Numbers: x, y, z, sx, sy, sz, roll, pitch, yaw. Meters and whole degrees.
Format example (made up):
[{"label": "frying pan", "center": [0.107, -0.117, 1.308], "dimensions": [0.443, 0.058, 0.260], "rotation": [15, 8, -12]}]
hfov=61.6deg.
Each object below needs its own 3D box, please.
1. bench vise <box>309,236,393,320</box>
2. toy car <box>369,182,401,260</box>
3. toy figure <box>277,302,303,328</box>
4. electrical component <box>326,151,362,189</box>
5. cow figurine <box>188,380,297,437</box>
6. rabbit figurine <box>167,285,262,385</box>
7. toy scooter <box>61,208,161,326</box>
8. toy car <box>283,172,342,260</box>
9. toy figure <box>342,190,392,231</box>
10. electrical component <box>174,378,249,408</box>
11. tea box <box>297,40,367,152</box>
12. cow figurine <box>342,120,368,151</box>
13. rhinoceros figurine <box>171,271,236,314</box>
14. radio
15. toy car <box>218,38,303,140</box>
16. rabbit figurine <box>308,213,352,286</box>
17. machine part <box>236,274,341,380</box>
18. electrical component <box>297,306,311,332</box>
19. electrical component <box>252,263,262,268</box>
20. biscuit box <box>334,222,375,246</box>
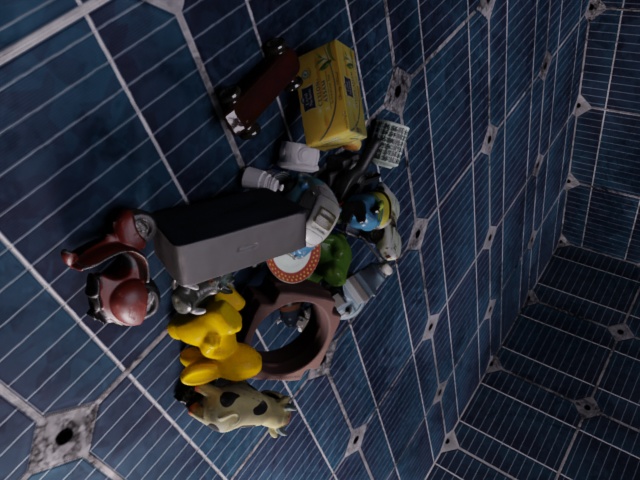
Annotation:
[{"label": "bench vise", "center": [0.078, 0.104, 1.267], "dimensions": [0.223, 0.129, 0.240], "rotation": [-48, 175, 13]}, {"label": "toy car", "center": [0.156, -0.047, 1.260], "dimensions": [0.073, 0.056, 0.202], "rotation": [42, 42, -44]}, {"label": "toy figure", "center": [-0.067, 0.117, 1.143], "dimensions": [0.058, 0.064, 0.154], "rotation": [-48, 142, -49]}, {"label": "electrical component", "center": [0.041, -0.145, 1.164], "dimensions": [0.119, 0.048, 0.074], "rotation": [-30, 130, -43]}, {"label": "cow figurine", "center": [-0.131, 0.311, 0.998], "dimensions": [0.194, 0.127, 0.085], "rotation": [17, 96, -54]}, {"label": "rabbit figurine", "center": [-0.176, 0.188, 0.943], "dimensions": [0.162, 0.122, 0.173], "rotation": [-36, 115, -2]}, {"label": "toy scooter", "center": [-0.299, 0.048, 0.765], "dimensions": [0.135, 0.075, 0.183], "rotation": [-17, 118, -50]}, {"label": "toy car", "center": [-0.019, -0.045, 0.988], "dimensions": [0.109, 0.103, 0.161], "rotation": [36, 69, -31]}, {"label": "toy figure", "center": [0.105, -0.064, 1.138], "dimensions": [0.180, 0.082, 0.089], "rotation": [0, 113, -65]}, {"label": "electrical component", "center": [-0.205, 0.298, 1.053], "dimensions": [0.115, 0.058, 0.134], "rotation": [-52, 142, -21]}, {"label": "tea box", "center": [0.018, -0.256, 0.967], "dimensions": [0.068, 0.098, 0.169], "rotation": [1, 77, -56]}, {"label": "cow figurine", "center": [0.047, -0.256, 1.099], "dimensions": [0.167, 0.068, 0.098], "rotation": [45, 64, -56]}, {"label": "rhinoceros figurine", "center": [-0.180, 0.053, 0.904], "dimensions": [0.190, 0.112, 0.073], "rotation": [-44, 142, -45]}, {"label": "radio", "center": [-0.146, -0.014, 0.860], "dimensions": [0.229, 0.131, 0.073], "rotation": [-17, 123, -34]}, {"label": "toy car", "center": [-0.100, -0.252, 0.899], "dimensions": [0.202, 0.053, 0.089], "rotation": [-55, 140, -27]}, {"label": "rabbit figurine", "center": [-0.002, -0.003, 1.127], "dimensions": [0.170, 0.121, 0.159], "rotation": [48, 63, -37]}, {"label": "machine part", "center": [-0.074, 0.176, 1.080], "dimensions": [0.201, 0.087, 0.200], "rotation": [12, 108, -35]}, {"label": "electrical component", "center": [-0.038, 0.179, 1.216], "dimensions": [0.021, 0.063, 0.093], "rotation": [-41, 139, -35]}, {"label": "electrical component", "center": [-0.123, -0.001, 1.013], "dimensions": [0.078, 0.045, 0.102], "rotation": [35, 79, -58]}, {"label": "biscuit box", "center": [0.096, -0.033, 1.293], "dimensions": [0.202, 0.059, 0.062], "rotation": [22, 88, -56]}]
